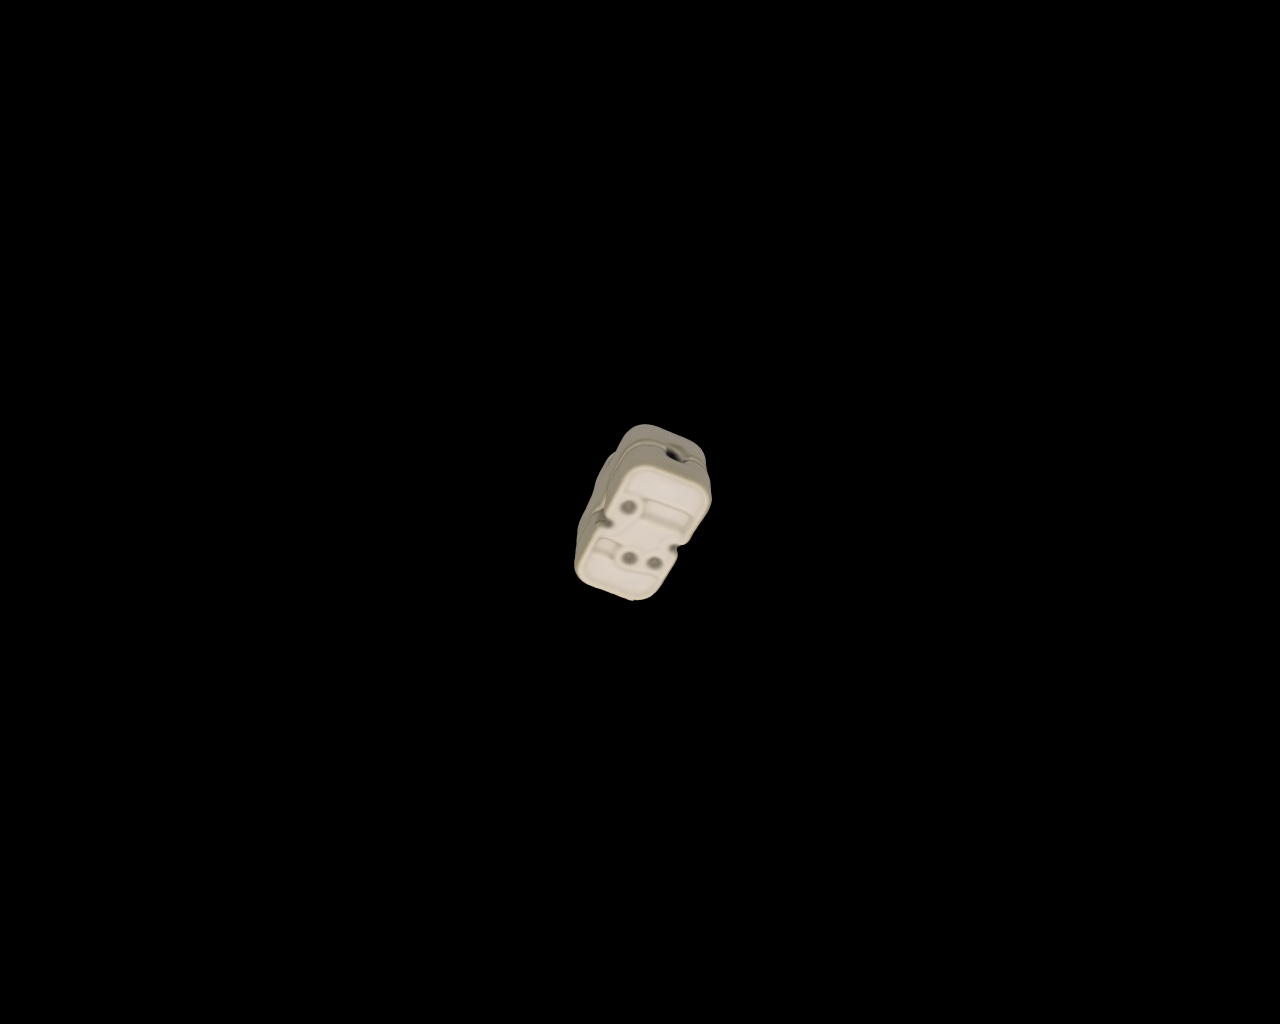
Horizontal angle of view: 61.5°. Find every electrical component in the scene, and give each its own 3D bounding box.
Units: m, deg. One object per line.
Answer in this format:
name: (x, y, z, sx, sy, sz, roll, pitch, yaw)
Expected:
electrical component: (0.001, -0.003, 0.650, 0.054, 0.095, 0.059, 21, 32, -14)
